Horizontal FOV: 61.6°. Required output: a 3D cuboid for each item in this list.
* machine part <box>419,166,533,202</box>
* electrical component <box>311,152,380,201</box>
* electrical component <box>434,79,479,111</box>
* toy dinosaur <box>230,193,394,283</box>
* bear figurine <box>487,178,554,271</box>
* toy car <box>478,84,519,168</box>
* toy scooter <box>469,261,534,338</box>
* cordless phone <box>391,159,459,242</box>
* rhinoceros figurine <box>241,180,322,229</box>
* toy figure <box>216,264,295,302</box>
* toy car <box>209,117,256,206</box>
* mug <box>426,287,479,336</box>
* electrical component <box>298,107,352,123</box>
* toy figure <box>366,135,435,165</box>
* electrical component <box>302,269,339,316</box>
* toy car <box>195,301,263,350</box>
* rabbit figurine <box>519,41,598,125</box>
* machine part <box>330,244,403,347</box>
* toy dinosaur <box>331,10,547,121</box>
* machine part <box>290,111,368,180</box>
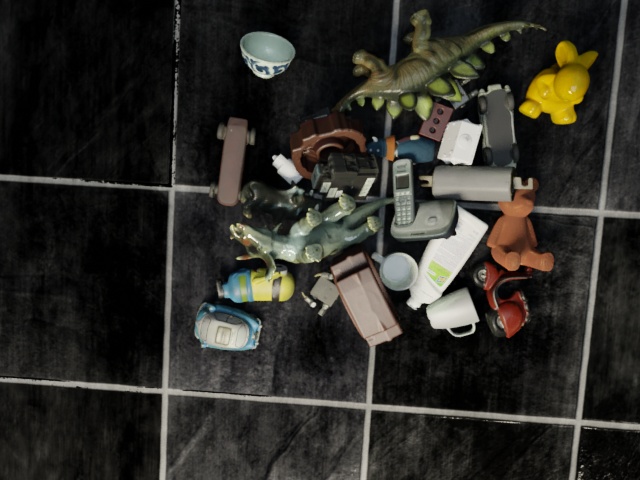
[{"bbox_3d":[0.336,-0.123,1.173,0.243,0.079,0.079,4,96,27],"label":"machine part"},{"bbox_3d":[0.051,-0.137,1.180,0.134,0.114,0.058,-1,59,-17],"label":"electrical component"},{"bbox_3d":[0.307,-0.326,1.213,0.094,0.021,0.063,-33,93,5],"label":"electrical component"},{"bbox_3d":[0.000,-0.010,1.189,0.405,0.192,0.131,-14,84,-37],"label":"toy dinosaur"},{"bbox_3d":[0.444,-0.039,1.184,0.120,0.132,0.195,4,101,-12],"label":"bear figurine"},{"bbox_3d":[0.398,-0.246,1.201,0.074,0.056,0.201,-6,94,10],"label":"toy car"},{"bbox_3d":[0.434,0.125,1.226,0.135,0.075,0.183,-20,89,3],"label":"toy scooter"},{"bbox_3d":[0.224,-0.090,1.167,0.147,0.088,0.184,-5,91,38],"label":"cordless phone"},{"bbox_3d":[-0.087,-0.089,1.210,0.190,0.073,0.112,13,128,-26],"label":"rhinoceros figurine"},{"bbox_3d":[-0.148,0.106,1.249,0.180,0.082,0.089,-10,114,-4],"label":"toy figure"},{"bbox_3d":[-0.200,-0.179,1.236,0.089,0.053,0.202,8,100,-3],"label":"toy car"},{"bbox_3d":[0.306,0.172,1.239,0.107,0.081,0.109,-18,109,14],"label":"mug"},{"bbox_3d":[0.015,-0.255,1.214,0.119,0.047,0.075,-12,81,6],"label":"electrical component"},{"bbox_3d":[0.181,-0.204,1.214,0.155,0.058,0.064,5,90,7],"label":"toy figure"},{"bbox_3d":[0.007,0.119,1.258,0.078,0.045,0.102,39,96,0],"label":"electrical component"},{"bbox_3d":[-0.221,0.212,1.251,0.162,0.103,0.109,15,97,3],"label":"toy car"},{"bbox_3d":[0.520,-0.325,1.129,0.122,0.173,0.162,25,100,4],"label":"rabbit figurine"},{"bbox_3d":[0.099,0.118,1.176,0.087,0.201,0.201,-25,94,7],"label":"machine part"},{"bbox_3d":[0.235,-0.375,1.150,0.471,0.105,0.198,-30,80,9],"label":"toy dinosaur"},{"bbox_3d":[0.019,-0.201,1.171,0.179,0.179,0.056,-13,61,4],"label":"machine part"}]
